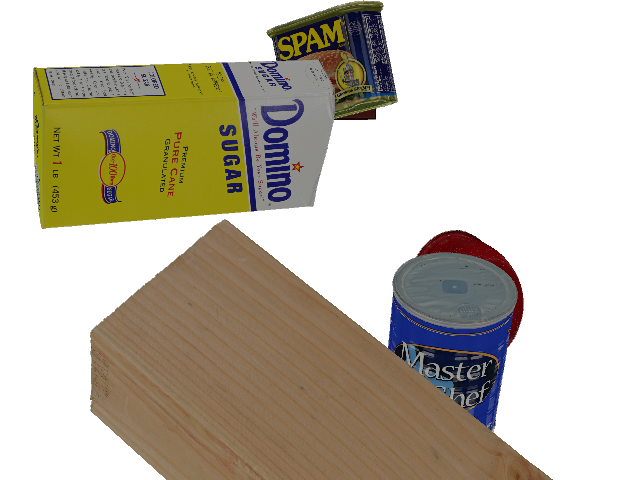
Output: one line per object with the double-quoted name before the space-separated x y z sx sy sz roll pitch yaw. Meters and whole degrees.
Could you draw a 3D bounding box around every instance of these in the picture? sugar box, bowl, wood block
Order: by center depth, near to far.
"wood block" -0.002 0.099 0.495 0.090 0.206 0.090 -43 -17 -32
"sugar box" -0.083 -0.059 0.649 0.176 0.093 0.048 -4 44 -18
"bowl" 0.169 0.067 1.153 0.161 0.162 0.055 0 -5 -40

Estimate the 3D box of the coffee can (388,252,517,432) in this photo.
"coffee can" 0.108 0.096 0.914 0.103 0.140 0.103 2 32 -1

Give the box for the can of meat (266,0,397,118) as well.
"can of meat" 0.011 -0.148 0.904 0.102 0.084 0.057 -10 2 36

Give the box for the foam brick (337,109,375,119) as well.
"foam brick" 0.014 -0.153 1.113 0.078 0.051 0.053 -3 13 -19
